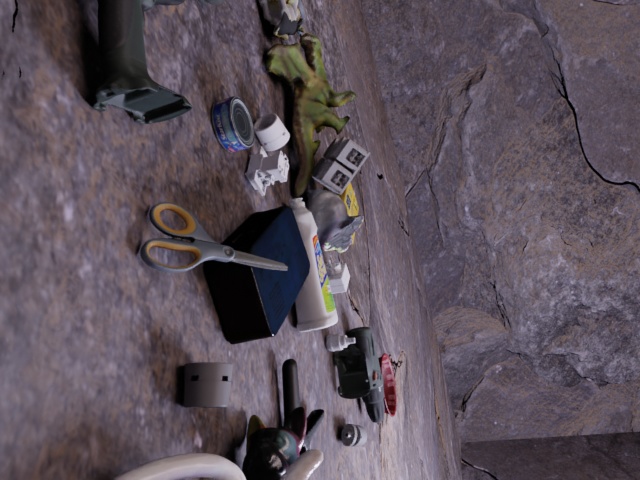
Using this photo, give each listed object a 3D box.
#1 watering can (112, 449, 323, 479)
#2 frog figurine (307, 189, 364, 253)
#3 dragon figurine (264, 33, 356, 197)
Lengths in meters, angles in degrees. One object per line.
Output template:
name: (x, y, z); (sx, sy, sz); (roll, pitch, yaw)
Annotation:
watering can: (-0.092, 0.317, 0.480); (0.103, 0.228, 0.345); (-20, -23, 34)
frog figurine: (0.003, -0.056, 1.111); (0.124, 0.162, 0.134); (-27, -33, -20)
dragon figurine: (-0.047, -0.314, 1.136); (0.121, 0.420, 0.239); (-18, -51, 37)
